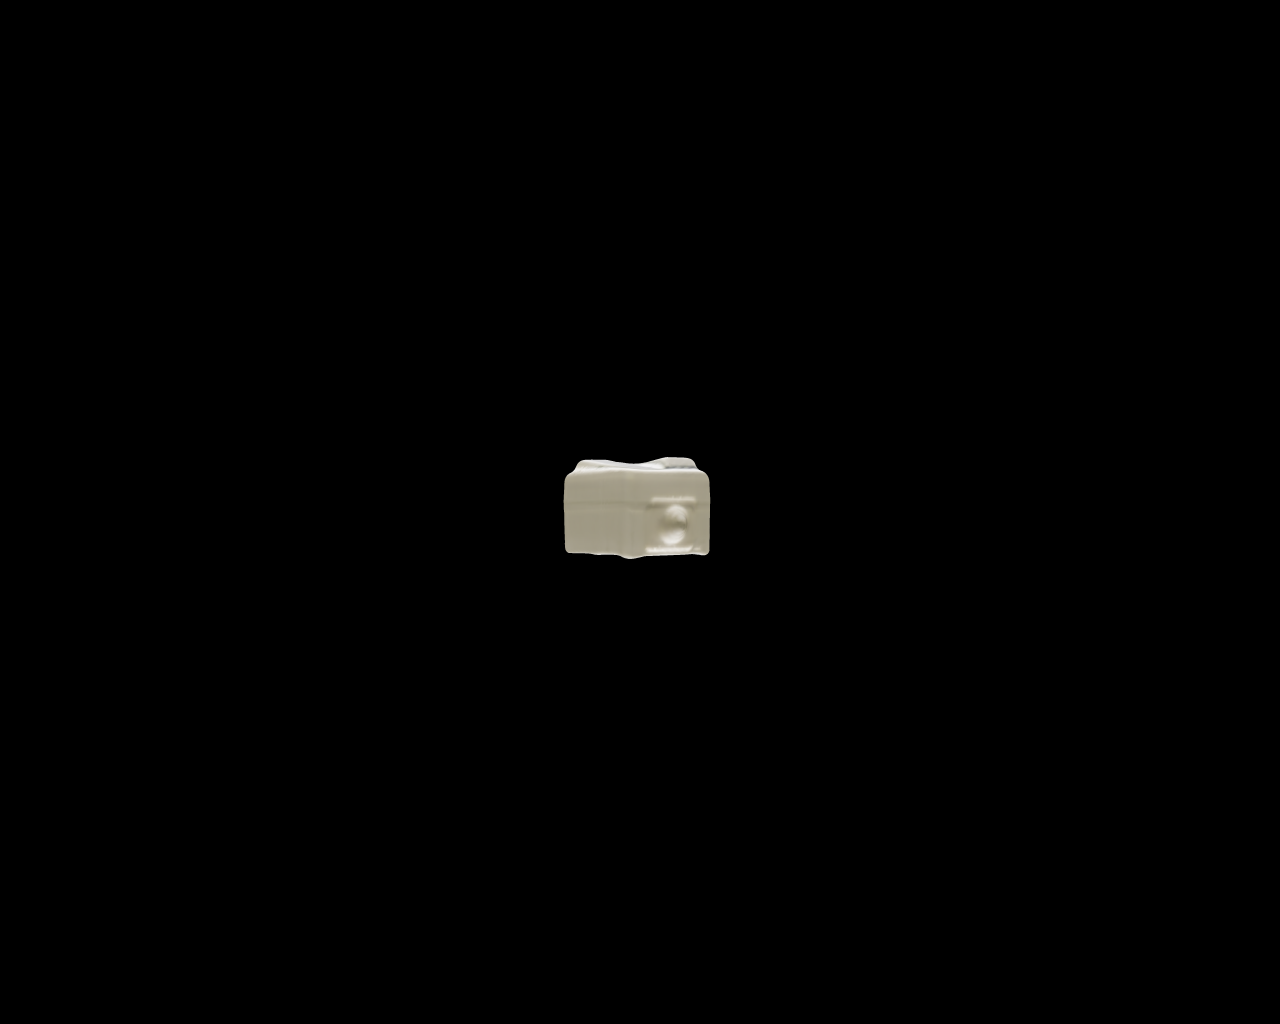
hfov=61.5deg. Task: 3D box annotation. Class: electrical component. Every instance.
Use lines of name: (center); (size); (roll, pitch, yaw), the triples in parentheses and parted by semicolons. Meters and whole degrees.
electrical component: (0.001, -0.003, 0.650); (0.062, 0.061, 0.096); (0, 0, -32)
